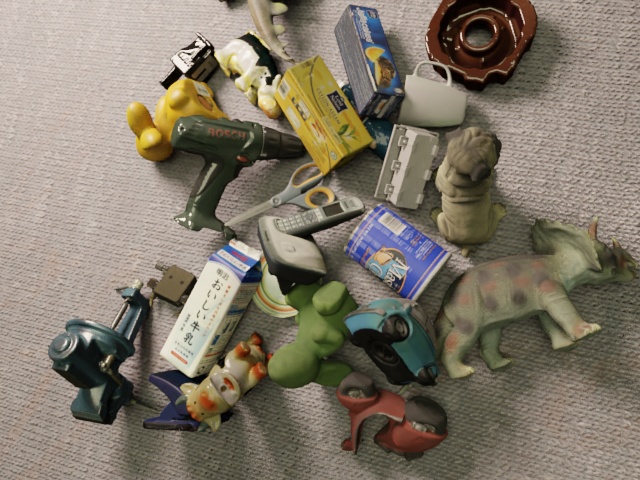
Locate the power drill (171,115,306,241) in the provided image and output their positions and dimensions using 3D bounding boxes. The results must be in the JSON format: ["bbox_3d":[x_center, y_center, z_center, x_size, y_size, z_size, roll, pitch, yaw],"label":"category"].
[{"bbox_3d":[-0.151,-0.105,0.924,0.232,0.086,0.207,14,105,-26],"label":"power drill"}]

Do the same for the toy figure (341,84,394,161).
[{"bbox_3d":[0.084,-0.198,0.914,0.058,0.064,0.154,-43,84,27],"label":"toy figure"}]

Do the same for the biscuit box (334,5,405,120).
[{"bbox_3d":[0.080,-0.300,0.899,0.059,0.063,0.203,0,62,-26],"label":"biscuit box"}]

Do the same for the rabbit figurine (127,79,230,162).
[{"bbox_3d":[-0.268,-0.196,0.963,0.173,0.162,0.122,-32,90,25],"label":"rabbit figurine"}]

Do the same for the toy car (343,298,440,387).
[{"bbox_3d":[0.123,0.142,0.806,0.161,0.109,0.103,49,56,-11],"label":"toy car"}]

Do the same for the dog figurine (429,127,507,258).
[{"bbox_3d":[0.224,-0.066,0.808,0.121,0.190,0.172,-16,82,10],"label":"dog figurine"}]

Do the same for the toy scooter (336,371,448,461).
[{"bbox_3d":[0.101,0.295,0.848,0.184,0.075,0.135,22,107,4],"label":"toy scooter"}]

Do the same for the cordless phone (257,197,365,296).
[{"bbox_3d":[-0.002,-0.003,0.865,0.184,0.088,0.147,-22,35,-3],"label":"cordless phone"}]

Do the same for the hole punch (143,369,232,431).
[{"bbox_3d":[-0.218,0.265,0.896,0.116,0.142,0.092,-2,79,23],"label":"hole punch"}]

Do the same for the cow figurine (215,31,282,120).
[{"bbox_3d":[-0.107,-0.298,0.973,0.098,0.068,0.167,-40,78,-2],"label":"cow figurine"}]

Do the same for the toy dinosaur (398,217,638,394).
[{"bbox_3d":[0.276,0.094,0.820,0.405,0.131,0.192,-22,63,18],"label":"toy dinosaur"}]

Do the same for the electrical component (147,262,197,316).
[{"bbox_3d":[-0.265,0.091,0.970,0.102,0.045,0.078,18,59,11],"label":"electrical component"}]

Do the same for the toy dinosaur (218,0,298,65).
[{"bbox_3d":[-0.112,-0.514,0.974,0.199,0.105,0.471,-7,78,10],"label":"toy dinosaur"}]

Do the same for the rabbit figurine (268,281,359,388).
[{"bbox_3d":[-0.016,0.165,0.854,0.121,0.158,0.170,12,53,43],"label":"rabbit figurine"}]

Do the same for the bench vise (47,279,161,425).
[{"bbox_3d":[-0.353,0.183,0.926,0.129,0.223,0.241,-5,49,28],"label":"bench vise"}]

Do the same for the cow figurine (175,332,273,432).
[{"bbox_3d":[-0.145,0.222,0.848,0.127,0.195,0.085,-43,86,5],"label":"cow figurine"}]

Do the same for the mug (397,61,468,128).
[{"bbox_3d":[0.190,-0.236,0.892,0.107,0.081,0.109,12,101,2],"label":"mug"}]

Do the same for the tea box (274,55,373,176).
[{"bbox_3d":[0.003,-0.204,0.897,0.068,0.098,0.169,-32,91,-23],"label":"tea box"}]

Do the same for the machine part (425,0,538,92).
[{"bbox_3d":[0.267,-0.340,0.902,0.180,0.056,0.179,-1,84,13],"label":"machine part"}]

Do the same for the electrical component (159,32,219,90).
[{"bbox_3d":[-0.241,-0.318,0.998,0.119,0.074,0.048,-46,76,-1],"label":"electrical component"}]
